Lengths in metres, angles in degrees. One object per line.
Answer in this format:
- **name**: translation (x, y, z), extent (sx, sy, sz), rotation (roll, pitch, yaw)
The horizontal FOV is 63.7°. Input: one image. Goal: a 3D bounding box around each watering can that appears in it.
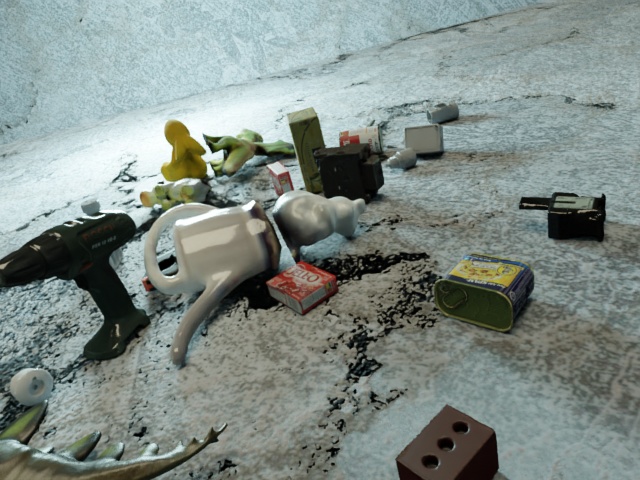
- **watering can**: translation (-0.168, 0.041, 0.842), extent (0.225, 0.101, 0.355), rotation (-15, -138, -13)

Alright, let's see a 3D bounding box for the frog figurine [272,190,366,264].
- **frog figurine**: translation (0.003, -0.045, 0.901), extent (0.160, 0.122, 0.138), rotation (-28, -172, -3)

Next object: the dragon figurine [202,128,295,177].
- **dragon figurine**: translation (-0.180, -0.241, 1.387), extent (0.244, 0.120, 0.416), rotation (-14, -153, -17)
